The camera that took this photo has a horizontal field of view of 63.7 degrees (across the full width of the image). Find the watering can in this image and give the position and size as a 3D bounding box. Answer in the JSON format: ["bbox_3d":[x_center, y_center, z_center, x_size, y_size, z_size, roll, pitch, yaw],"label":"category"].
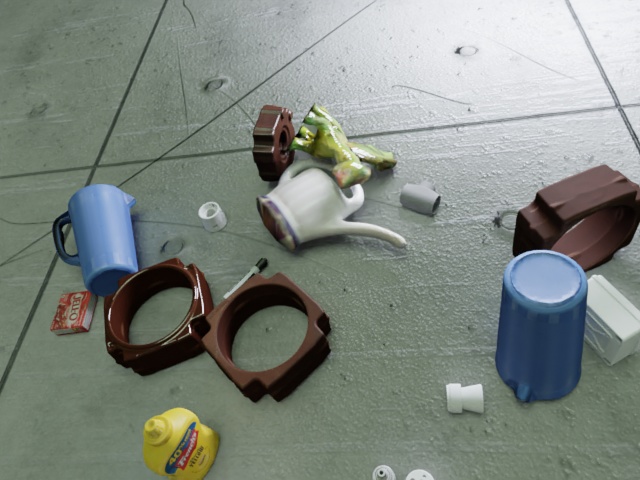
[{"bbox_3d":[0.003,-0.055,1.088,0.226,0.101,0.354,-31,51,-12],"label":"watering can"}]

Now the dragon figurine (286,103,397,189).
[{"bbox_3d":[0.063,-0.220,1.194,0.242,0.120,0.418,27,29,-3],"label":"dragon figurine"}]
